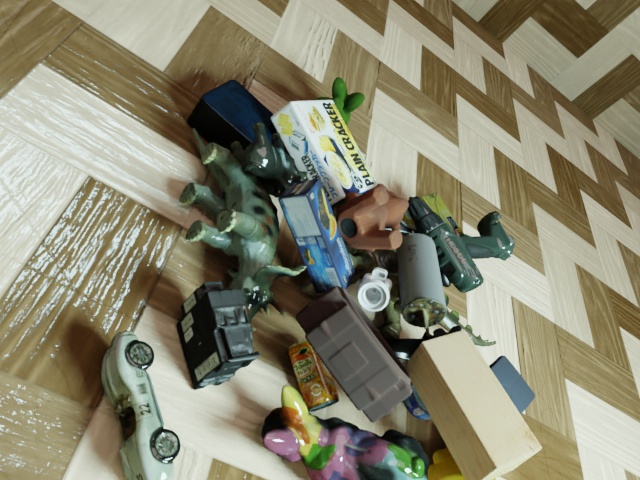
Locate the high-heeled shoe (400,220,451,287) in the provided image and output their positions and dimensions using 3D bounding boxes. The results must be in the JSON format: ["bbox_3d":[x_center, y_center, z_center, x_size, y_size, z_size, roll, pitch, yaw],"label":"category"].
[{"bbox_3d":[0.181,0.019,1.169,0.145,0.086,0.249,-27,74,-44],"label":"high-heeled shoe"}]

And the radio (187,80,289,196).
[{"bbox_3d":[-0.136,-0.209,1.082,0.229,0.073,0.131,42,40,-9],"label":"radio"}]

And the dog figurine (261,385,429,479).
[{"bbox_3d":[0.024,0.289,0.747,0.219,0.192,0.108,43,51,-27],"label":"dog figurine"}]

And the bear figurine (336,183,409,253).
[{"bbox_3d":[0.122,-0.049,1.024,0.196,0.132,0.120,-22,96,-47],"label":"bear figurine"}]

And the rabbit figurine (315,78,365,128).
[{"bbox_3d":[0.023,-0.294,1.245,0.121,0.159,0.170,37,25,4],"label":"rabbit figurine"}]

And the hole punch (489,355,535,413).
[{"bbox_3d":[0.354,0.308,1.080,0.116,0.092,0.142,-32,85,-45],"label":"hole punch"}]

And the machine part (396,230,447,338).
[{"bbox_3d":[0.179,0.069,0.967,0.079,0.079,0.243,29,38,-21],"label":"machine part"}]

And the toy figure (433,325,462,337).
[{"bbox_3d":[0.253,0.249,0.976,0.089,0.082,0.180,-36,111,-47],"label":"toy figure"}]

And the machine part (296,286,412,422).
[{"bbox_3d":[0.057,0.172,0.855,0.201,0.087,0.201,53,0,7],"label":"machine part"}]

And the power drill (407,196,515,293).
[{"bbox_3d":[0.310,-0.010,1.155,0.207,0.086,0.232,-9,65,-37],"label":"power drill"}]

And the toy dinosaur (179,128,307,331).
[{"bbox_3d":[-0.130,-0.040,0.926,0.192,0.131,0.405,34,31,-40],"label":"toy dinosaur"}]

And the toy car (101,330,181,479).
[{"bbox_3d":[-0.227,0.210,0.665,0.056,0.073,0.202,-4,62,-43],"label":"toy car"}]

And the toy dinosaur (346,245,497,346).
[{"bbox_3d":[0.169,0.095,1.074,0.471,0.105,0.198,43,41,-4],"label":"toy dinosaur"}]

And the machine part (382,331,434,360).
[{"bbox_3d":[0.168,0.203,1.007,0.139,0.084,0.039,12,27,-21],"label":"machine part"}]

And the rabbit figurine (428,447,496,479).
[{"bbox_3d":[0.245,0.369,0.907,0.122,0.162,0.173,40,22,10],"label":"rabbit figurine"}]

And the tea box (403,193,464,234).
[{"bbox_3d":[0.270,-0.013,1.253,0.068,0.098,0.169,-15,71,-45],"label":"tea box"}]

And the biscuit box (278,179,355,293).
[{"bbox_3d":[-0.002,-0.003,0.929,0.063,0.059,0.202,-57,134,-49],"label":"biscuit box"}]

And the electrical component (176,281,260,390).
[{"bbox_3d":[-0.150,0.130,0.765,0.058,0.115,0.134,2,60,-42],"label":"electrical component"}]

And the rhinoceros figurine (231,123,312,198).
[{"bbox_3d":[-0.076,-0.130,0.949,0.112,0.073,0.190,57,13,22],"label":"rhinoceros figurine"}]
